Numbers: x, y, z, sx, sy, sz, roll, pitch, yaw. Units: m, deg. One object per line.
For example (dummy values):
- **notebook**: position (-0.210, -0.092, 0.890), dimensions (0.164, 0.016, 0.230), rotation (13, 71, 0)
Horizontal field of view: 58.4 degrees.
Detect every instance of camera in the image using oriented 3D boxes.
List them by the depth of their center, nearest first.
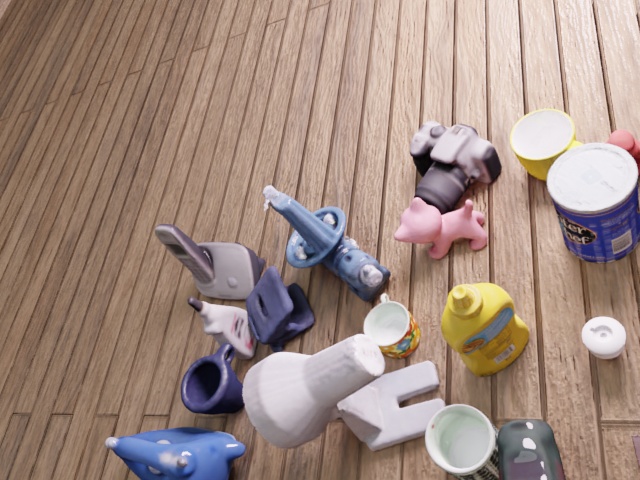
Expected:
- **camera**: position (0.197, -0.117, 0.931), dimensions (0.142, 0.101, 0.137), rotation (28, 78, 40)

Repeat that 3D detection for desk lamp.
- **desk lamp**: position (0.035, 0.199, 0.752), dimensions (0.203, 0.214, 0.118), rotation (-24, 51, 17)

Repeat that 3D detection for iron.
- **iron**: position (-0.250, 0.337, 0.888), dimensions (0.257, 0.142, 0.119), rotation (-1, 61, 31)

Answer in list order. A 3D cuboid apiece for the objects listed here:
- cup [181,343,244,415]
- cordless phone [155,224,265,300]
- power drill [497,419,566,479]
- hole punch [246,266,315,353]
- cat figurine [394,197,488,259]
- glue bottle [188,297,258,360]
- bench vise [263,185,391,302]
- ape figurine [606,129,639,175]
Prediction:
- **cup**: position (-0.157, 0.232, 0.928), dimensions (0.091, 0.095, 0.118), rotation (14, 69, 37)
- **cordless phone**: position (-0.198, 0.032, 1.022), dimensions (0.147, 0.186, 0.094), rotation (-2, 60, 31)
- **power drill**: position (0.233, 0.306, 0.566), dimensions (0.075, 0.209, 0.229), rotation (-18, 53, 21)
- **hole punch**: position (-0.078, 0.116, 0.957), dimensions (0.101, 0.091, 0.108), rotation (-36, 49, 7)
- **cat figurine**: position (0.179, -0.026, 0.872), dimensions (0.127, 0.118, 0.067), rotation (-19, 53, 21)
- **glue bottle**: position (-0.161, 0.135, 0.941), dimensions (0.037, 0.174, 0.078), rotation (-11, 56, 26)
- **bench vise**: position (0.013, -0.007, 0.893), dimensions (0.206, 0.220, 0.121), rotation (12, 68, 36)
- **ape figurine**: position (0.420, -0.117, 0.800), dimensions (0.077, 0.092, 0.076), rotation (-19, 53, 20)
